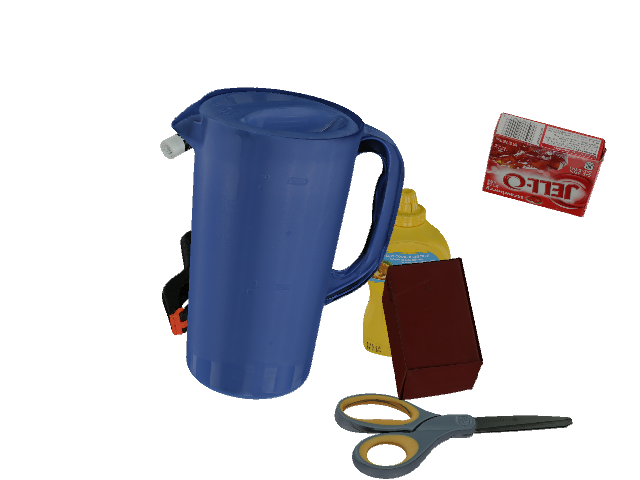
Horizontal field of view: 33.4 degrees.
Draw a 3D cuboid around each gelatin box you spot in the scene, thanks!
[{"bbox_3d":[0.184,-0.061,0.882,0.089,0.030,0.073,17,-34,11],"label":"gelatin box"}]

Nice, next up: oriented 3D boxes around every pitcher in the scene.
[{"bbox_3d":[-0.036,0.004,0.879,0.149,0.243,0.144,23,27,32],"label":"pitcher"}]

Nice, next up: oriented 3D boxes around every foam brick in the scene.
[{"bbox_3d":[0.073,0.059,0.709,0.051,0.078,0.053,-5,-28,-5],"label":"foam brick"}]

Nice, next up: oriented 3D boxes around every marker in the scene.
[{"bbox_3d":[-0.103,-0.111,1.033,0.120,0.020,0.020,-33,21,-36],"label":"marker"}]

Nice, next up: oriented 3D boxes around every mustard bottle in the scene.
[{"bbox_3d":[0.094,0.034,1.175,0.096,0.192,0.058,1,26,5],"label":"mustard bottle"}]

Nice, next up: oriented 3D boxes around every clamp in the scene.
[{"bbox_3d":[-0.125,0.046,1.249,0.120,0.039,0.171,-3,38,15],"label":"clamp"}]

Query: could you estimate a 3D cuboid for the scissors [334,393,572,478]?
[{"bbox_3d":[0.110,0.166,0.881,0.202,0.016,0.096,8,36,4],"label":"scissors"}]
